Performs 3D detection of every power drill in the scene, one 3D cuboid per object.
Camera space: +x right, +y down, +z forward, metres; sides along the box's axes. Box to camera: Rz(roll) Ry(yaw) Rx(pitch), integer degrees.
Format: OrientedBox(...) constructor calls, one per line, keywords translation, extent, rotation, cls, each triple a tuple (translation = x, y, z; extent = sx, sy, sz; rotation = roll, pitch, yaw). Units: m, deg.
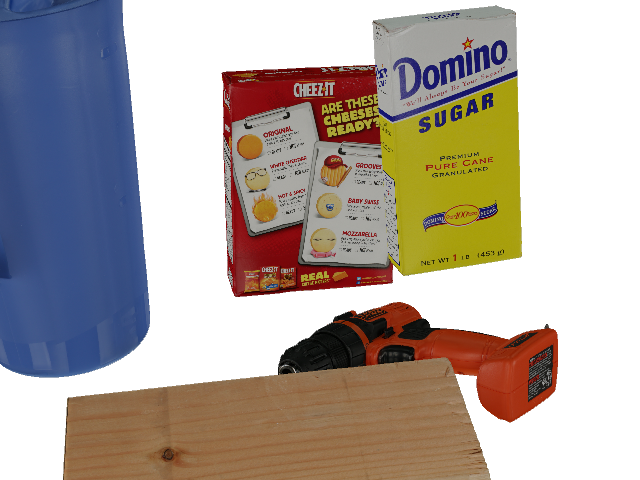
OrientedBox(translation=(0.082, 0.096, 0.859), extent=(0.188, 0.057, 0.184), rotation=(8, 16, 34), cls="power drill")

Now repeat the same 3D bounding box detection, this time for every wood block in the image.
OrientedBox(translation=(-0.025, 0.132, 0.564), extent=(0.206, 0.090, 0.091), rotation=(-5, 39, -7), cls="wood block")

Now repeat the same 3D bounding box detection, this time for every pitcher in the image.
OrientedBox(translation=(-0.180, -0.036, 0.659), extent=(0.149, 0.243, 0.145), rotation=(-10, 26, -12), cls="pitcher")

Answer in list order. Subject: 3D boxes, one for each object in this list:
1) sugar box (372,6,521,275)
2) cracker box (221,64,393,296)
OrientedBox(translation=(0.090, -0.069, 0.746), extent=(0.093, 0.176, 0.048), rotation=(-9, 22, -10), cls="sugar box")
OrientedBox(translation=(-0.011, -0.059, 1.045), extent=(0.164, 0.214, 0.072), rotation=(-4, 21, -12), cls="cracker box")
